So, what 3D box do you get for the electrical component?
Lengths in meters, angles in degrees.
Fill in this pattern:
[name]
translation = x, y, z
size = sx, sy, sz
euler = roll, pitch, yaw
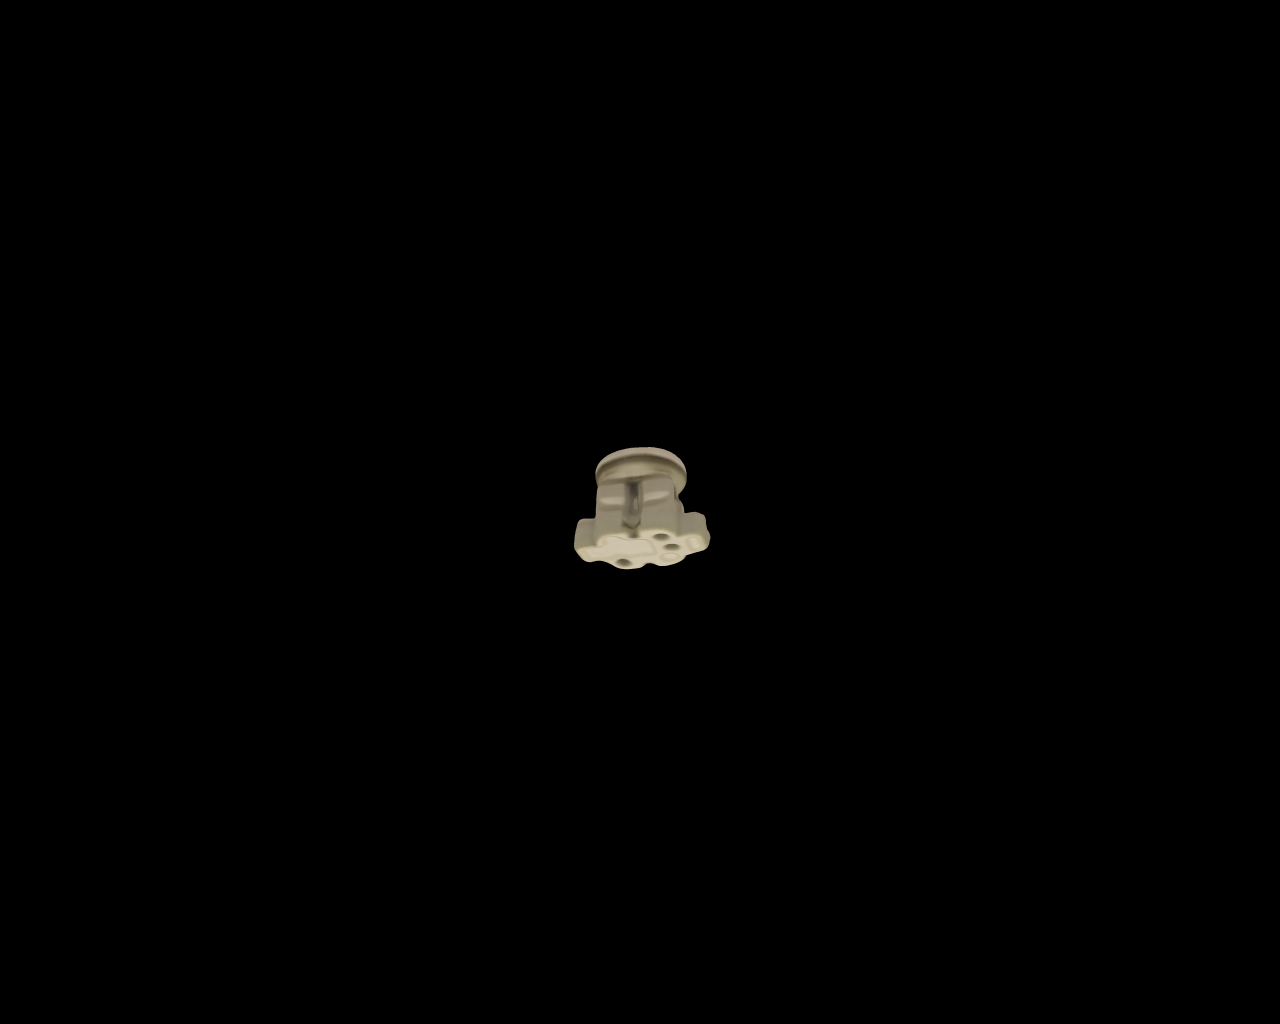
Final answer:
[electrical component]
translation = 0.001, -0.003, 0.650
size = 0.078, 0.057, 0.058
euler = -6, -28, 12
